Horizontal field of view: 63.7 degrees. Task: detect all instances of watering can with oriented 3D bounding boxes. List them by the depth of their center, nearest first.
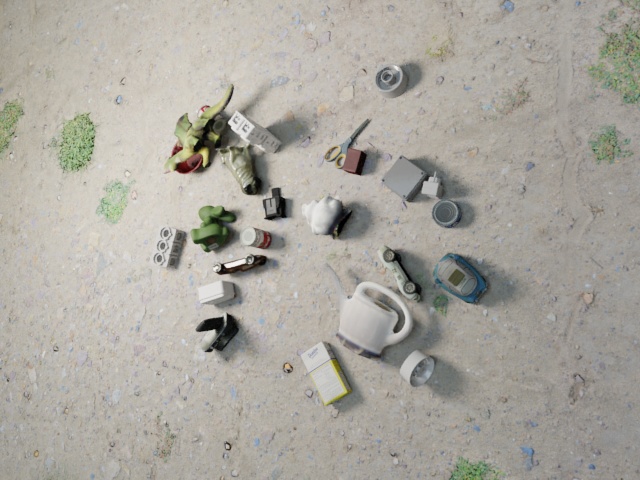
[{"bbox_3d":[0.116,0.225,1.588,0.350,0.103,0.224,26,93,27],"label":"watering can"}]

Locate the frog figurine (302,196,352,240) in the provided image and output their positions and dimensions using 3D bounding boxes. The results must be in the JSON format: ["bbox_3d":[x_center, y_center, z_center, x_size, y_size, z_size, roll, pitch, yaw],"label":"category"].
[{"bbox_3d":[0.005,-0.086,1.700,0.160,0.124,0.135,30,114,16],"label":"frog figurine"}]

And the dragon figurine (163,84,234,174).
[{"bbox_3d":[-0.477,-0.423,1.954,0.245,0.121,0.410,26,90,35],"label":"dragon figurine"}]
